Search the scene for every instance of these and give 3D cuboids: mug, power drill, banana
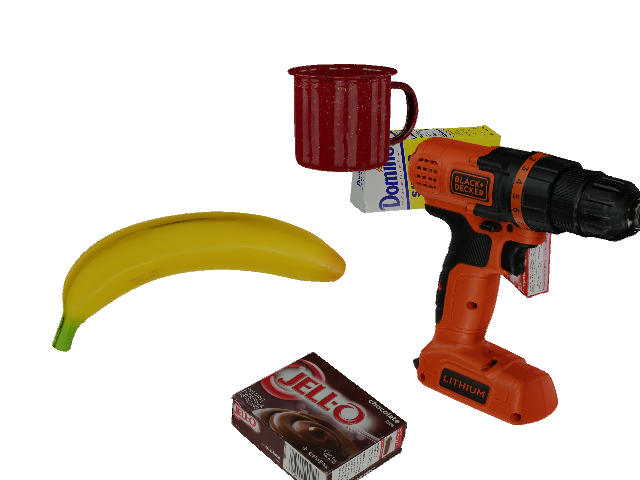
[{"bbox_3d":[0.030,-0.106,0.916,0.117,0.081,0.093,-7,17,-23],"label":"mug"},{"bbox_3d":[0.135,0.028,0.745,0.057,0.188,0.185,-11,21,-41],"label":"power drill"},{"bbox_3d":[-0.081,0.014,0.687,0.197,0.069,0.037,-13,32,-12],"label":"banana"}]

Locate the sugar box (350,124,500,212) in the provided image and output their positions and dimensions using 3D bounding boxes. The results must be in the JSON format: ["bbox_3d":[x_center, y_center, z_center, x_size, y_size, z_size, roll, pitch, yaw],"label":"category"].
[{"bbox_3d":[0.127,-0.087,1.289,0.176,0.093,0.048,-7,26,-22],"label":"sugar box"}]

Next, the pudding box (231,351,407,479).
[{"bbox_3d":[-0.002,0.146,0.849,0.089,0.039,0.114,-25,47,-37],"label":"pudding box"}]

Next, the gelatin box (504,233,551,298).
[{"bbox_3d":[0.211,0.004,1.123,0.030,0.089,0.073,-14,30,-16],"label":"gelatin box"}]
